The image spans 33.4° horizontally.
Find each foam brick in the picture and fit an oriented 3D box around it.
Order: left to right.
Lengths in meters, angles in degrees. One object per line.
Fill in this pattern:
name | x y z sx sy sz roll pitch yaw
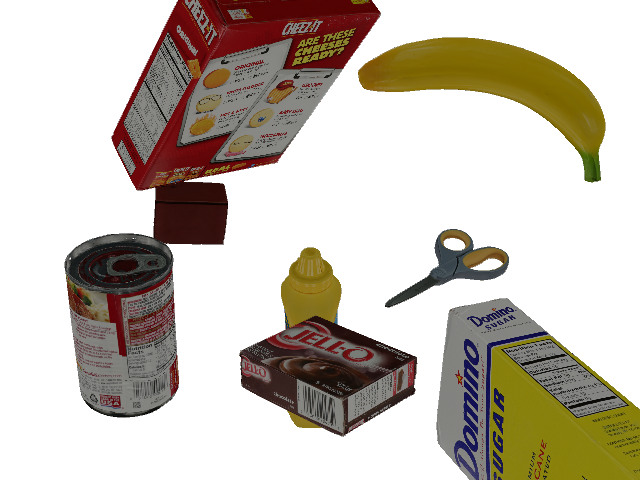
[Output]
foam brick | -0.142 -0.030 1.157 0.078 0.051 0.053 1 27 -9

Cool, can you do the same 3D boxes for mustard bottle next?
mustard bottle | -0.009 0.086 1.038 0.058 0.192 0.096 1 38 1

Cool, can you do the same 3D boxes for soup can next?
soup can | -0.127 0.056 0.697 0.068 0.102 0.068 1 31 -1

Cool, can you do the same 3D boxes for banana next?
banana | 0.128 -0.107 0.763 0.197 0.069 0.037 21 -3 -8

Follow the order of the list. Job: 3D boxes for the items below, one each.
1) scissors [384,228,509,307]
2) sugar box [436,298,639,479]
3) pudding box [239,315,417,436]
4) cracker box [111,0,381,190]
scissors | 0.128 0.028 1.211 0.201 0.016 0.096 -11 41 -33
sugar box | 0.120 0.110 0.538 0.048 0.093 0.176 -10 28 -25
pudding box | 0.006 0.104 0.844 0.114 0.039 0.089 22 31 38
cracker box | -0.071 -0.143 0.931 0.163 0.072 0.214 -15 -25 -39
